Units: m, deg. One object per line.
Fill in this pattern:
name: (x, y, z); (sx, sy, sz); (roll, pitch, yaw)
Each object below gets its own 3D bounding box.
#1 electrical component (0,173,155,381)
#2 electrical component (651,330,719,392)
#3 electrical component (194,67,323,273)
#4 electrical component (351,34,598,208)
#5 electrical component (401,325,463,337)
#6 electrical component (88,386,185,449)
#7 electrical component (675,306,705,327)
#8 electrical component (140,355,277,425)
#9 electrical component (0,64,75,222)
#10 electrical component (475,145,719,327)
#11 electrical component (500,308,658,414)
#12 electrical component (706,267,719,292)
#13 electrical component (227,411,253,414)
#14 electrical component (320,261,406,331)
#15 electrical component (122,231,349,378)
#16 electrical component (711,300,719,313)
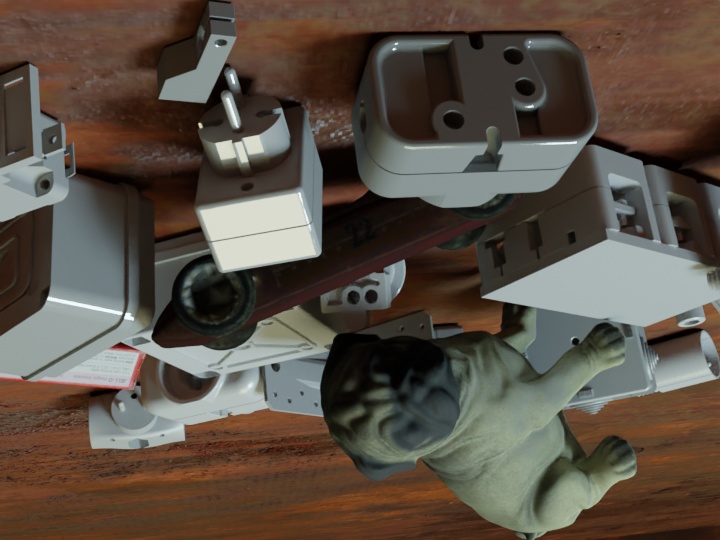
electrical component: (-0.158, 0.005, 0.551); (0.057, 0.078, 0.113); (16, 150, -40)
electrical component: (0.271, 0.085, 0.952); (0.081, 0.043, 0.043); (-20, 156, 31)
electrical component: (-0.048, -0.051, 0.469); (0.047, 0.065, 0.076); (-10, 130, 7)
electrical component: (0.047, -0.064, 0.469); (0.095, 0.053, 0.059); (-3, 159, -11)
electrical component: (0.060, 0.097, 0.839); (0.061, 0.096, 0.061); (-5, 159, -9)
electrical component: (-0.185, 0.119, 0.889); (0.077, 0.043, 0.079); (-4, 159, -9)
electrical component: (0.206, 0.005, 0.692); (0.043, 0.062, 0.043); (-7, 159, -3)
electrical component: (-0.110, 0.076, 0.786); (0.095, 0.053, 0.059); (-14, 158, 18)
electrical component: (-0.160, -0.050, 0.455); (0.081, 0.042, 0.064); (-15, 160, 22)
electrical component: (0.147, -0.018, 0.613); (0.150, 0.061, 0.089); (10, 153, -39)
electrical component: (0.151, 0.050, 0.744); (0.100, 0.099, 0.048); (-13, 171, 16)
electrical component: (0.224, 0.000, 0.562); (0.081, 0.043, 0.043); (-10, 160, 22)
electrical component: (-0.089, 0.093, 0.853); (0.043, 0.043, 0.062); (-24, 155, 38)
electrical component: (0.000, 0.000, 0.617); (0.048, 0.066, 0.055); (-4, 180, 10)
electrical component: (-0.074, 0.020, 0.646); (0.109, 0.056, 0.109); (-13, 159, 16)
electrical component: (0.273, 0.009, 0.704); (0.061, 0.096, 0.061); (-30, 168, -21)
